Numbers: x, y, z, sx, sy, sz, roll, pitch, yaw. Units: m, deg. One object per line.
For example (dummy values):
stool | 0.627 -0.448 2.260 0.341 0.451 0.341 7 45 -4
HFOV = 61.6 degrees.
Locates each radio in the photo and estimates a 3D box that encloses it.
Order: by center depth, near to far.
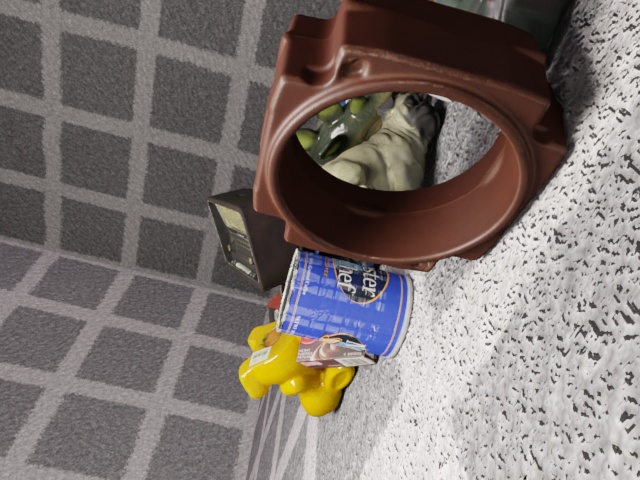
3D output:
radio | -0.106 -0.007 0.838 0.230 0.073 0.131 21 127 66

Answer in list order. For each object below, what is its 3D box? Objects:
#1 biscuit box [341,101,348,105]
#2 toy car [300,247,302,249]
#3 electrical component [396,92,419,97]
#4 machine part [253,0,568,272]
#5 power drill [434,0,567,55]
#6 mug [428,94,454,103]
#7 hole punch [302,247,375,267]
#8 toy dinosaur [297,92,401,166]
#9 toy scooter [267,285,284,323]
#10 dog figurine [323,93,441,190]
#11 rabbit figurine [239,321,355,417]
biscuit box | 0.065 -0.231 0.885 0.063 0.059 0.202 -59 -7 -28
toy car | -0.002 -0.003 0.995 0.201 0.073 0.056 -55 38 4
electrical component | 0.128 -0.233 0.903 0.119 0.048 0.074 -107 32 -80
machine part | 0.057 -0.066 0.404 0.200 0.201 0.087 112 167 -51
power drill | 0.164 -0.240 0.470 0.207 0.086 0.232 -154 76 -77
mug | 0.144 -0.225 0.629 0.107 0.081 0.109 -63 1 16
hole punch | 0.033 0.034 0.801 0.116 0.142 0.092 -133 53 -70
toy dinosaur | 0.020 -0.114 0.828 0.105 0.198 0.470 55 146 26
toy scooter | -0.012 0.075 0.886 0.075 0.184 0.135 6 -102 -59
dog figurine | 0.061 -0.103 0.666 0.121 0.172 0.190 134 144 -58
rabbit figurine | -0.018 0.203 0.846 0.162 0.173 0.122 -28 22 13
